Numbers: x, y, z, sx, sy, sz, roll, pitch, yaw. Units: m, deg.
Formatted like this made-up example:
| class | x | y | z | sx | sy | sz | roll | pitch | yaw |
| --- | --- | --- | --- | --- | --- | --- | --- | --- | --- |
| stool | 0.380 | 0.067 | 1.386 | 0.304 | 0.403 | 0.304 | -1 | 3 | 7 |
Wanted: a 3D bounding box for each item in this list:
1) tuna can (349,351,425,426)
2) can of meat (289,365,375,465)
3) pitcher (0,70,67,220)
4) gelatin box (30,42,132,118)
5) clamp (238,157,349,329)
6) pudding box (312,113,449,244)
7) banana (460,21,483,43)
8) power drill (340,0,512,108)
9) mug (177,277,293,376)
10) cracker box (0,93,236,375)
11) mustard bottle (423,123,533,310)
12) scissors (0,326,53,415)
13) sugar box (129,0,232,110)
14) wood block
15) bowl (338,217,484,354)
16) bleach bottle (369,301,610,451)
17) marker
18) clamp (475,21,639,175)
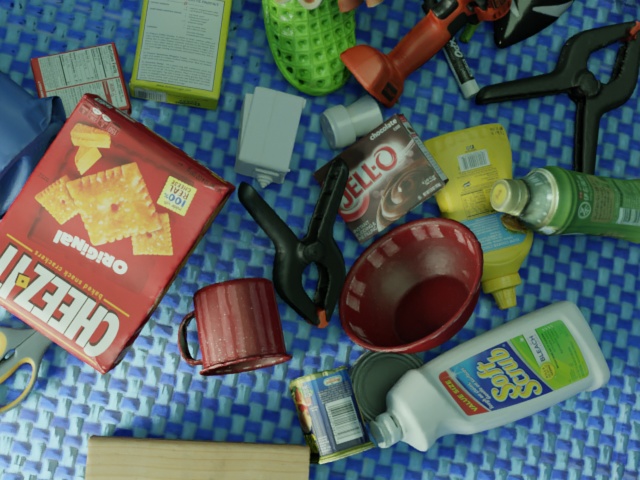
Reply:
| class | x | y | z | sx | sy | sz | roll | pitch | yaw |
| --- | --- | --- | --- | --- | --- | --- | --- | --- | --- |
| tuna can | 0.069 | 0.151 | 1.091 | 0.086 | 0.034 | 0.086 | 1 | 81 | -9 |
| can of meat | 0.009 | 0.171 | 1.044 | 0.057 | 0.102 | 0.084 | -15 | 82 | -12 |
| pitcher | -0.374 | -0.127 | 1.025 | 0.243 | 0.145 | 0.149 | 41 | 65 | 3 |
| gelatin box | -0.244 | -0.156 | 1.093 | 0.089 | 0.030 | 0.073 | -14 | 82 | -12 |
| clamp | -0.007 | 0.001 | 1.078 | 0.120 | 0.039 | 0.171 | -23 | 111 | -16 |
| pudding box | 0.063 | -0.063 | 1.099 | 0.114 | 0.039 | 0.090 | -35 | 88 | 17 |
| banana | 0.140 | -0.318 | 1.176 | 0.069 | 0.037 | 0.198 | -29 | 87 | -14 |
| power drill | 0.112 | -0.222 | 1.078 | 0.188 | 0.184 | 0.057 | -39 | 74 | 9 |
| mug | -0.090 | 0.088 | 1.055 | 0.117 | 0.093 | 0.081 | -17 | 76 | 25 |
| cracker box | -0.206 | -0.007 | 1.009 | 0.164 | 0.072 | 0.214 | 34 | 93 | 0 |
| mustard bottle | 0.172 | -0.021 | 1.123 | 0.096 | 0.058 | 0.191 | -14 | 83 | -10 |
| scissors | -0.281 | 0.080 | 1.055 | 0.096 | 0.016 | 0.201 | 36 | 77 | -2 |
| sugar box | -0.140 | -0.231 | 1.114 | 0.093 | 0.048 | 0.176 | 9 | 76 | -8 |
| wood block | -0.118 | 0.236 | 1.018 | 0.206 | 0.091 | 0.090 | 4 | 80 | -8 |
| bowl | 0.101 | 0.057 | 1.073 | 0.162 | 0.162 | 0.055 | -51 | 130 | -13 |
| bleach bottle | 0.165 | 0.150 | 1.067 | 0.250 | 0.068 | 0.102 | -22 | 84 | -23 |
| marker | 0.142 | -0.212 | 1.169 | 0.020 | 0.020 | 0.121 | -23 | 85 | -12 |
| clamp | 0.292 | -0.157 | 1.175 | 0.209 | 0.036 | 0.164 | -41 | 93 | -15 |
